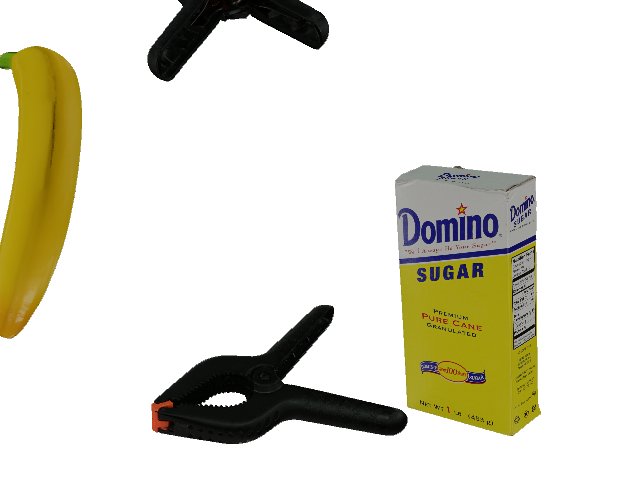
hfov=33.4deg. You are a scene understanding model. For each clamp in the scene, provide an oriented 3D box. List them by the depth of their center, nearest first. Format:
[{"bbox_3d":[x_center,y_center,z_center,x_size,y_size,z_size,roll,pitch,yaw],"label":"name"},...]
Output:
[{"bbox_3d":[-0.054,-0.173,0.749,0.120,0.171,0.039,-2,-44,2],"label":"clamp"},{"bbox_3d":[-0.040,0.134,0.920,0.209,0.036,0.165,-16,40,-26],"label":"clamp"}]

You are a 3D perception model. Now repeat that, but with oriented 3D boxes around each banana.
[{"bbox_3d":[-0.166,-0.043,0.627,0.037,0.198,0.070,13,-33,-32],"label":"banana"}]

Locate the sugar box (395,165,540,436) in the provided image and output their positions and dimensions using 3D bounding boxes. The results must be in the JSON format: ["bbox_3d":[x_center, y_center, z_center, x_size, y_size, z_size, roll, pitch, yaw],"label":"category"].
[{"bbox_3d":[0.102,0.040,0.743,0.094,0.176,0.048,9,23,40],"label":"sugar box"}]

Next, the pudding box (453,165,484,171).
[{"bbox_3d":[0.120,0.000,0.986,0.039,0.090,0.113,14,48,24],"label":"pudding box"}]
